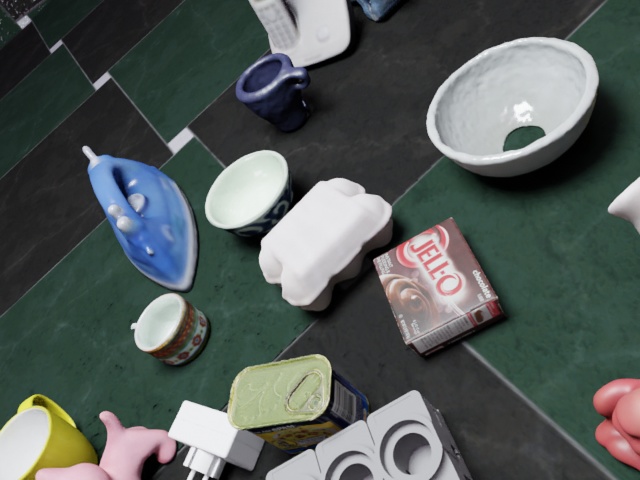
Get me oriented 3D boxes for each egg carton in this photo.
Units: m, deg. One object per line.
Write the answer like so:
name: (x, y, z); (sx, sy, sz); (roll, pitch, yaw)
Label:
egg carton: (0.006, 0.002, 0.626); (0.150, 0.070, 0.107); (-47, 43, -5)

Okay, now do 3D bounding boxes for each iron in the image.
iron: (-0.259, -0.039, 0.796); (0.118, 0.142, 0.257); (-42, 43, 0)

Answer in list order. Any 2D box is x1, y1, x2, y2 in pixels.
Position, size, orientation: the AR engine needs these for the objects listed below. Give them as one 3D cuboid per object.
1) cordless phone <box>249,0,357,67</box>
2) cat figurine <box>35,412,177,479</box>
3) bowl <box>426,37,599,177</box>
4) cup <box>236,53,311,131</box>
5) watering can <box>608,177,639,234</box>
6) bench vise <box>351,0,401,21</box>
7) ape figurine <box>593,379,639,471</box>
cordless phone: (-0.038, -0.356, 0.861); (0.147, 0.186, 0.094); (-9, 52, 30)
cat figurine: (-0.217, 0.234, 0.564); (0.067, 0.118, 0.128); (-8, 53, 31)
bowl: (0.199, -0.122, 0.584); (0.167, 0.075, 0.167); (-19, 47, 22)
cup: (-0.048, -0.203, 0.812); (0.117, 0.095, 0.092); (1, 57, 36)
watering can: (0.255, 0.018, 0.343); (0.172, 0.195, 0.101); (17, 68, 43)
bench vise: (0.037, -0.450, 0.858); (0.206, 0.220, 0.121); (16, 67, 42)
ape figurine: (0.213, 0.120, 0.367); (0.076, 0.092, 0.078); (-18, 48, 23)
